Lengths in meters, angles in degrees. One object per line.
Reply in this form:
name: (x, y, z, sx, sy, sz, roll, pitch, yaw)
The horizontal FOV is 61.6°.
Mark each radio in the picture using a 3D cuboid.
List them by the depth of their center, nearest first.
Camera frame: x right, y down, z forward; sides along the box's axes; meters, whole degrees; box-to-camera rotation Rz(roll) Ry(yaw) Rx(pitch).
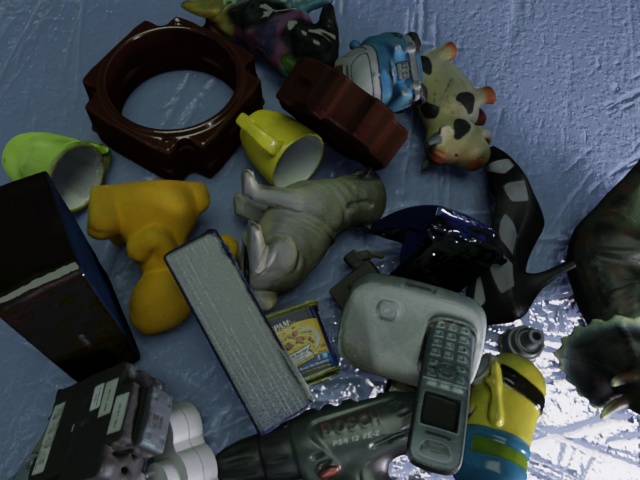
radio: (-0.253, 0.047, 0.531, 0.073, 0.229, 0.131, -24, 65, -19)

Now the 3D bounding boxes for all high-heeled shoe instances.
high-heeled shoe: (0.220, -0.009, 0.699, 0.145, 0.086, 0.249, -28, 47, 16)

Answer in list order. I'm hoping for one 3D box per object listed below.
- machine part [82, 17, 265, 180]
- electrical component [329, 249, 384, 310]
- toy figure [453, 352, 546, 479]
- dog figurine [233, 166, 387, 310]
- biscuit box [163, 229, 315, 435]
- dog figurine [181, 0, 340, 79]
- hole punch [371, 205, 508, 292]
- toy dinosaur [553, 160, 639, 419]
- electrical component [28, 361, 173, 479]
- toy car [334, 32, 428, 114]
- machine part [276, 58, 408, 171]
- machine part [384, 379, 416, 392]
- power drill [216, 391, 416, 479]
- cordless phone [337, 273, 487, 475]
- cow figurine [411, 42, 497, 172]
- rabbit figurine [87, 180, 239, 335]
machine part: (-0.194, -0.193, 0.728, 0.202, 0.087, 0.201, 29, 66, 11)
electrical component: (0.059, 0.060, 0.646, 0.078, 0.045, 0.102, -44, 82, 11)
toy figure: (0.188, 0.206, 0.573, 0.089, 0.082, 0.180, 28, 56, -13)
dog figurine: (0.000, -0.005, 0.645, 0.190, 0.121, 0.172, 0, 82, -16)
biscuit box: (-0.082, 0.089, 0.544, 0.063, 0.059, 0.202, -29, 81, -11)
dog figurine: (-0.086, -0.298, 0.778, 0.219, 0.108, 0.191, -3, 68, -1)
hole punch: (0.133, 0.004, 0.625, 0.142, 0.116, 0.092, 22, 41, -34)
toy dinosaur: (0.370, 0.043, 0.649, 0.192, 0.131, 0.405, 4, 58, -3)
electrical component: (-0.206, 0.187, 0.518, 0.134, 0.058, 0.115, -22, 45, 23)
toy car: (0.071, -0.212, 0.708, 0.103, 0.162, 0.109, -13, 106, -8)
machine part: (0.026, -0.152, 0.677, 0.179, 0.179, 0.056, 33, 90, 11)
machine part: (0.125, 0.145, 0.620, 0.084, 0.039, 0.139, 20, 67, 15)
power drill: (0.028, 0.267, 0.535, 0.232, 0.086, 0.207, -23, 62, -4)
cordless phone: (0.081, 0.129, 0.527, 0.147, 0.088, 0.184, 15, 45, 7)
cow figurine: (0.174, -0.178, 0.750, 0.127, 0.085, 0.195, -21, 65, -12)
rabbit figurine: (-0.180, 0.022, 0.629, 0.162, 0.122, 0.173, -3, 79, -16)
